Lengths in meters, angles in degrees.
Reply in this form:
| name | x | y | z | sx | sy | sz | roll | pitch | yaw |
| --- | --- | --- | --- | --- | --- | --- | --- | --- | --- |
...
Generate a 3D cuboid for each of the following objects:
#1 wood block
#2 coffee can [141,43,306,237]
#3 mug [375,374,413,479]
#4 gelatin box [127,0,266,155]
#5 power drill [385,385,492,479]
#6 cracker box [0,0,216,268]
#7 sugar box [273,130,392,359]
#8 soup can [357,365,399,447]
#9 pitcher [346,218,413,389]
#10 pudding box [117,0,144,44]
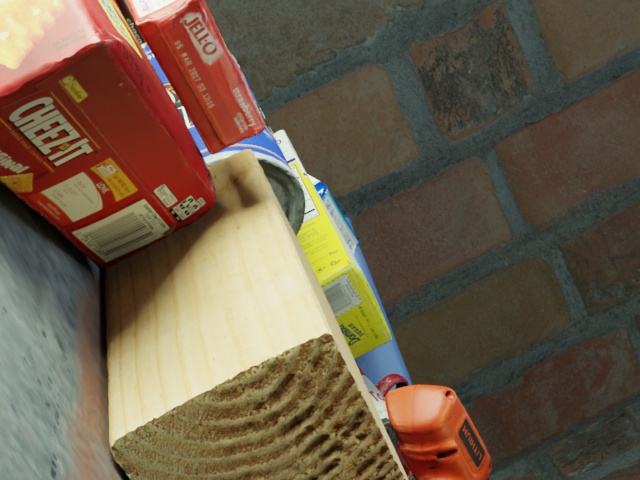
| name | x | y | z | sx | sy | sz | roll | pitch | yaw |
| --- | --- | --- | --- | --- | --- | --- | --- | --- | --- |
| wood block | -0.038 | 0.046 | 0.481 | 0.091 | 0.090 | 0.206 | 62 | 0 | -26 |
| coffee can | -0.079 | -0.055 | 0.701 | 0.140 | 0.103 | 0.102 | 63 | 1 | 43 |
| mug | 0.041 | 0.169 | 0.941 | 0.093 | 0.117 | 0.081 | 33 | -9 | 29 |
| gelatin box | -0.059 | -0.090 | 0.466 | 0.073 | 0.030 | 0.089 | 63 | -2 | -41 |
| power drill | 0.060 | 0.190 | 0.698 | 0.184 | 0.057 | 0.187 | 62 | 33 | -38 |
| cracker box | -0.129 | -0.112 | 0.451 | 0.214 | 0.072 | 0.164 | 63 | 0 | 20 |
| sugar box | -0.006 | 0.001 | 0.830 | 0.093 | 0.048 | 0.176 | 62 | -1 | -43 |
| soup can | 0.013 | 0.133 | 0.870 | 0.102 | 0.068 | 0.068 | 48 | -7 | 31 |
| pitcher | 0.015 | 0.110 | 1.201 | 0.243 | 0.145 | 0.149 | 67 | 14 | 10 |
| pudding box | -0.158 | -0.184 | 0.789 | 0.090 | 0.039 | 0.113 | 5 | -49 | 50 |
